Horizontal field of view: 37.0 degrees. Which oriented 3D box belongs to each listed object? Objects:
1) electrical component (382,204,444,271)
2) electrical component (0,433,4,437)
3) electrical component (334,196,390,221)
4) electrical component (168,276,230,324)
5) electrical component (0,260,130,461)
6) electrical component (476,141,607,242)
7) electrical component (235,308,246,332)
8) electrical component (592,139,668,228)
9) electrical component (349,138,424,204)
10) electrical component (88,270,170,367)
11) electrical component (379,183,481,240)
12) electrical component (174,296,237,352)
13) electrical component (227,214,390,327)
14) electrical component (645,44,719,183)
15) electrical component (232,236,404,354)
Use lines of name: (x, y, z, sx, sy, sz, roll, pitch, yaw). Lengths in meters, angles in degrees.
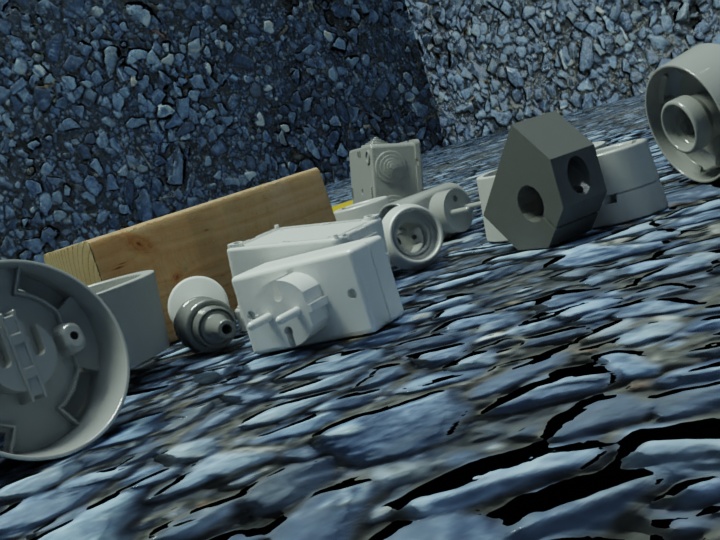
electrical component: (0.031, -0.022, 0.782, 0.066, 0.048, 0.055, -19, -1, -19)
electrical component: (-0.261, 0.052, 0.636, 0.060, 0.105, 0.186, -19, 7, -21)
electrical component: (0.007, -0.036, 0.945, 0.055, 0.047, 0.055, -17, 7, 2)
electrical component: (-0.110, 0.029, 0.739, 0.040, 0.040, 0.078, -18, -7, -8)
electrical component: (-0.168, 0.045, 0.522, 0.099, 0.099, 0.064, -22, 2, -40)
electrical component: (0.139, -0.065, 0.803, 0.108, 0.060, 0.108, -17, 7, 2)
electrical component: (-0.062, 0.005, 0.741, 0.066, 0.055, 0.048, -21, 8, -32)
electrical component: (0.173, -0.059, 0.721, 0.055, 0.047, 0.055, -16, 7, 2)
electrical component: (0.024, -0.075, 1.016, 0.048, 0.099, 0.100, -5, 4, -14)
electrical component: (-0.170, 0.045, 0.662, 0.108, 0.060, 0.108, -16, 7, 2)
electrical component: (0.068, -0.047, 0.904, 0.079, 0.043, 0.077, -10, 9, 46)
electrical component: (-0.093, 0.035, 0.670, 0.035, 0.035, 0.061, -20, 10, -24)
electrical component: (-0.023, 0.004, 0.665, 0.096, 0.061, 0.062, -5, 12, 29)
electrical component: (0.253, -0.112, 0.768, 0.064, 0.099, 0.099, -25, 9, -15)
electrical component: (-0.033, 0.019, 0.591, 0.083, 0.047, 0.076, -13, 8, 30)
